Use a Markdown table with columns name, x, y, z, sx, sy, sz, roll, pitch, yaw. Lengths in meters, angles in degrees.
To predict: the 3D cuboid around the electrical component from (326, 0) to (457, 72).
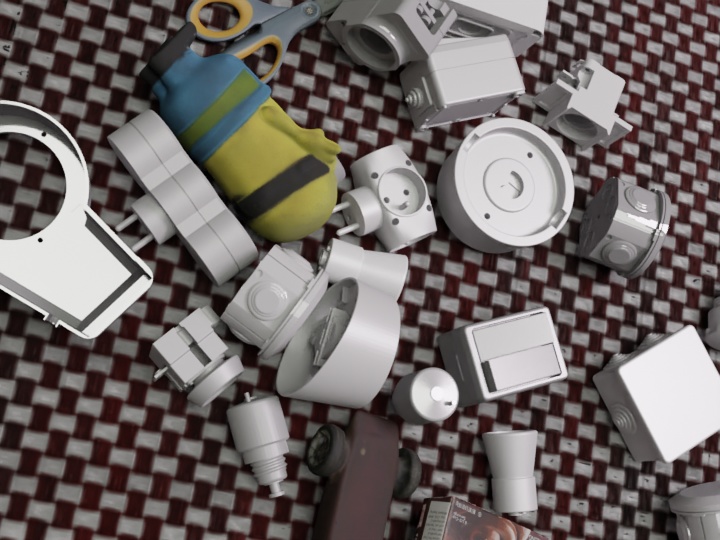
| name | x | y | z | sx | sy | sz | roll | pitch | yaw |
| --- | --- | --- | --- | --- | --- | --- | --- | --- | --- |
| electrical component | 0.023 | -0.199 | 0.871 | 0.050 | 0.089 | 0.055 | 49 | 64 | -34 |

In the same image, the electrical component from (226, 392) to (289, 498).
| name | x | y | z | sx | sy | sz | roll | pitch | yaw |
| --- | --- | --- | --- | --- | --- | --- | --- | --- | --- |
| electrical component | -0.071 | 0.128 | 0.792 | 0.040 | 0.040 | 0.078 | -13 | 83 | -22 |

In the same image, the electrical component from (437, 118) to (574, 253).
| name | x | y | z | sx | sy | sz | roll | pitch | yaw |
| --- | --- | --- | --- | --- | --- | --- | --- | --- | --- |
| electrical component | 0.116 | -0.065 | 0.895 | 0.108 | 0.060 | 0.108 | 5 | 76 | -19 |

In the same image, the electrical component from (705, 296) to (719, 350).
| name | x | y | z | sx | sy | sz | roll | pitch | yaw |
| --- | --- | --- | --- | --- | --- | --- | --- | --- | --- |
| electrical component | 0.333 | 0.040 | 0.959 | 0.048 | 0.048 | 0.062 | 15 | 66 | -16 |

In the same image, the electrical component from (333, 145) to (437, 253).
| name | x | y | z | sx | sy | sz | roll | pitch | yaw |
| --- | --- | --- | --- | --- | --- | --- | --- | --- | --- |
| electrical component | 0.012 | -0.051 | 0.862 | 0.079 | 0.044 | 0.077 | -23 | 86 | -23 |

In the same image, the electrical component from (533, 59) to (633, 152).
| name | x | y | z | sx | sy | sz | roll | pitch | yaw |
| --- | --- | --- | --- | --- | --- | --- | --- | --- | --- |
| electrical component | 0.202 | -0.148 | 0.956 | 0.081 | 0.042 | 0.063 | 31 | 68 | -12 |

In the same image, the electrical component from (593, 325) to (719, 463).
| name | x | y | z | sx | sy | sz | roll | pitch | yaw |
| --- | --- | --- | --- | --- | --- | --- | --- | --- | --- |
| electrical component | 0.257 | 0.107 | 0.912 | 0.100 | 0.048 | 0.099 | -26 | 87 | -23 |

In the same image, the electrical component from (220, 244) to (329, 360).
| name | x | y | z | sx | sy | sz | roll | pitch | yaw |
| --- | --- | --- | --- | --- | --- | --- | --- | --- | --- |
| electrical component | -0.063 | 0.023 | 0.799 | 0.051 | 0.080 | 0.080 | 37 | 68 | -3 |

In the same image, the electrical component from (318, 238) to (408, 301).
| name | x | y | z | sx | sy | sz | roll | pitch | yaw |
| --- | --- | --- | --- | --- | --- | --- | --- | --- | --- |
| electrical component | 0.000 | 0.000 | 0.848 | 0.065 | 0.044 | 0.044 | 18 | 72 | -10 |

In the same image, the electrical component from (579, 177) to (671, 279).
| name | x | y | z | sx | sy | sz | roll | pitch | yaw |
| --- | --- | --- | --- | --- | --- | --- | --- | --- | --- |
| electrical component | 0.226 | -0.036 | 0.919 | 0.051 | 0.080 | 0.080 | 21 | 71 | -9 |

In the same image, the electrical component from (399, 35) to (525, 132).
| name | x | y | z | sx | sy | sz | roll | pitch | yaw |
| --- | --- | --- | --- | --- | --- | --- | --- | --- | --- |
| electrical component | 0.078 | -0.159 | 0.902 | 0.096 | 0.062 | 0.061 | -14 | 83 | -22 |

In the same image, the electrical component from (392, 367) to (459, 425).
| name | x | y | z | sx | sy | sz | roll | pitch | yaw |
| --- | --- | --- | --- | --- | --- | --- | --- | --- | --- |
| electrical component | 0.044 | 0.098 | 0.821 | 0.040 | 0.078 | 0.040 | 5 | 76 | -20 |

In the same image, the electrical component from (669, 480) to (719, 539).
| name | x | y | z | sx | sy | sz | roll | pitch | yaw |
| --- | --- | --- | --- | --- | --- | --- | --- | --- | --- |
| electrical component | 0.300 | 0.205 | 0.890 | 0.080 | 0.080 | 0.051 | -10 | 86 | -22 |

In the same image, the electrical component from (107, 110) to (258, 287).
| name | x | y | z | sx | sy | sz | roll | pitch | yaw |
| --- | --- | --- | --- | --- | --- | --- | --- | --- | --- |
| electrical component | -0.145 | -0.043 | 0.799 | 0.074 | 0.052 | 0.138 | -37 | 92 | -12 |

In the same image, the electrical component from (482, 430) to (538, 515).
| name | x | y | z | sx | sy | sz | roll | pitch | yaw |
| --- | --- | --- | --- | --- | --- | --- | --- | --- | --- |
| electrical component | 0.121 | 0.161 | 0.855 | 0.044 | 0.044 | 0.065 | -1 | 83 | -20 |

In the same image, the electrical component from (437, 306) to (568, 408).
| name | x | y | z | sx | sy | sz | roll | pitch | yaw |
| --- | --- | --- | --- | --- | --- | --- | --- | --- | --- |
| electrical component | 0.122 | 0.068 | 0.865 | 0.096 | 0.061 | 0.061 | -12 | 82 | -22 |

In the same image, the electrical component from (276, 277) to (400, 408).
| name | x | y | z | sx | sy | sz | roll | pitch | yaw |
| --- | --- | --- | --- | --- | --- | --- | --- | --- | --- |
| electrical component | -0.015 | 0.054 | 0.800 | 0.064 | 0.099 | 0.099 | 19 | 72 | -22 |

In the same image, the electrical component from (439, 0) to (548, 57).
| name | x | y | z | sx | sy | sz | roll | pitch | yaw |
| --- | --- | --- | --- | --- | --- | --- | --- | --- | --- |
| electrical component | 0.098 | -0.229 | 0.917 | 0.113 | 0.078 | 0.057 | 14 | 75 | -16 |

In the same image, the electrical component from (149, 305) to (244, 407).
| name | x | y | z | sx | sy | sz | roll | pitch | yaw |
| --- | --- | --- | --- | --- | --- | --- | --- | --- | --- |
| electrical component | -0.118 | 0.066 | 0.787 | 0.066 | 0.048 | 0.055 | -40 | 85 | -23 |
